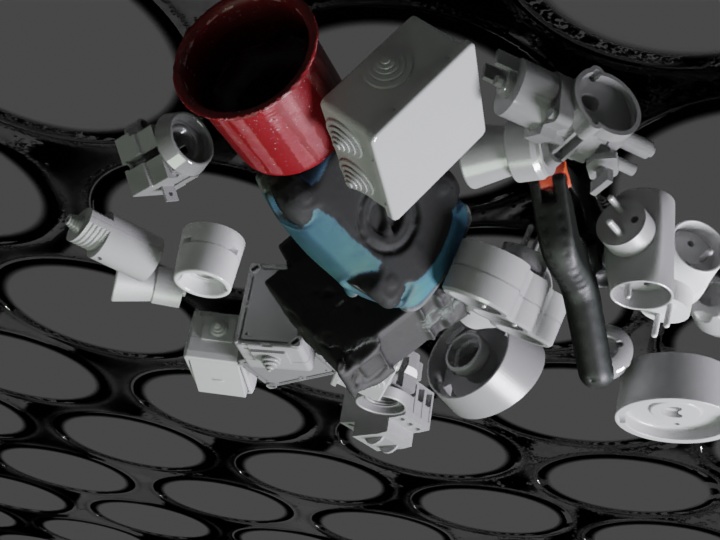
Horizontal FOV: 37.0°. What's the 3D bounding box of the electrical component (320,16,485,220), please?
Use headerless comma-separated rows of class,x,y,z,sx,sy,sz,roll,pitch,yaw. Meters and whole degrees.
electrical component,0.027,-0.093,0.657,0.048,0.099,0.099,37,163,27

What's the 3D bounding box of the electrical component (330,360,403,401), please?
electrical component,0.018,0.058,0.941,0.048,0.099,0.099,23,152,1

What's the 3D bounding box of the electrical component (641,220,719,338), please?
electrical component,0.232,0.013,0.804,0.044,0.079,0.077,22,151,-3

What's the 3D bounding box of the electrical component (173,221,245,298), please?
electrical component,-0.130,-0.008,0.920,0.055,0.047,0.055,8,152,4

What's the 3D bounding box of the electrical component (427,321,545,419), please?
electrical component,0.112,0.087,0.968,0.099,0.099,0.064,-16,136,40

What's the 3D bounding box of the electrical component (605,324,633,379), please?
electrical component,0.221,0.079,0.971,0.048,0.048,0.062,3,158,13

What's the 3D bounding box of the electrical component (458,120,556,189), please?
electrical component,0.098,-0.079,0.713,0.055,0.045,0.045,-6,148,27

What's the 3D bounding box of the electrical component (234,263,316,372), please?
electrical component,-0.070,0.049,0.954,0.062,0.096,0.061,3,152,12

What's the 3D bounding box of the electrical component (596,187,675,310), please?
electrical component,0.190,-0.023,0.751,0.043,0.077,0.079,-12,145,35

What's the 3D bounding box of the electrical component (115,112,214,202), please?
electrical component,-0.139,-0.084,0.774,0.055,0.066,0.048,-23,173,35

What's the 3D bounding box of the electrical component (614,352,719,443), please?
electrical component,0.291,0.112,0.988,0.108,0.060,0.108,8,152,4

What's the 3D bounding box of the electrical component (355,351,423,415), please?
electrical component,0.025,0.109,1.077,0.078,0.057,0.058,28,147,-31

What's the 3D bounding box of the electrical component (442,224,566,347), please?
electrical component,0.115,0.003,0.787,0.052,0.073,0.138,20,173,34

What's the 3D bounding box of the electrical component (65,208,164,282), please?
electrical component,-0.213,-0.026,0.918,0.081,0.043,0.043,29,147,-31

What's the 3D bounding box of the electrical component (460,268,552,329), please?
electrical component,0.102,0.011,0.882,0.079,0.043,0.077,25,149,-26

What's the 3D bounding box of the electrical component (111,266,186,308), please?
electrical component,-0.192,0.013,0.987,0.065,0.044,0.044,11,153,-13

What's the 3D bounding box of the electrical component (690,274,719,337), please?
electrical component,0.288,0.033,0.861,0.043,0.043,0.062,-6,149,28

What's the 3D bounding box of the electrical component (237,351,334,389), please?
electrical component,-0.061,0.067,1.029,0.096,0.061,0.061,-14,144,25

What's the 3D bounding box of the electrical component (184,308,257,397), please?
electrical component,-0.138,0.083,1.077,0.062,0.061,0.096,7,152,6
